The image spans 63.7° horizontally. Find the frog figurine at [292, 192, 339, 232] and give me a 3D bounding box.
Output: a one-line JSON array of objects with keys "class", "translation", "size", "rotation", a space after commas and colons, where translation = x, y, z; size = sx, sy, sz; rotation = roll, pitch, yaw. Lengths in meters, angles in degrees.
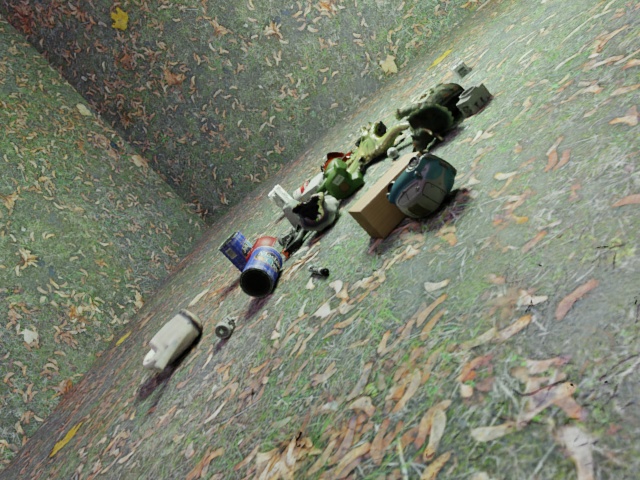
[{"class": "frog figurine", "translation": [0.005, -0.083, 1.656], "size": [0.136, 0.124, 0.158], "rotation": [-48, -24, 11]}]

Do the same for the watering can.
[{"class": "watering can", "translation": [-0.462, 0.324, 1.629], "size": [0.227, 0.103, 0.345], "rotation": [-47, 13, -22]}]

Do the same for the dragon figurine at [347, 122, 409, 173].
[{"class": "dragon figurine", "translation": [0.178, -0.300, 1.838], "size": [0.244, 0.121, 0.411], "rotation": [-61, 14, -4]}]
